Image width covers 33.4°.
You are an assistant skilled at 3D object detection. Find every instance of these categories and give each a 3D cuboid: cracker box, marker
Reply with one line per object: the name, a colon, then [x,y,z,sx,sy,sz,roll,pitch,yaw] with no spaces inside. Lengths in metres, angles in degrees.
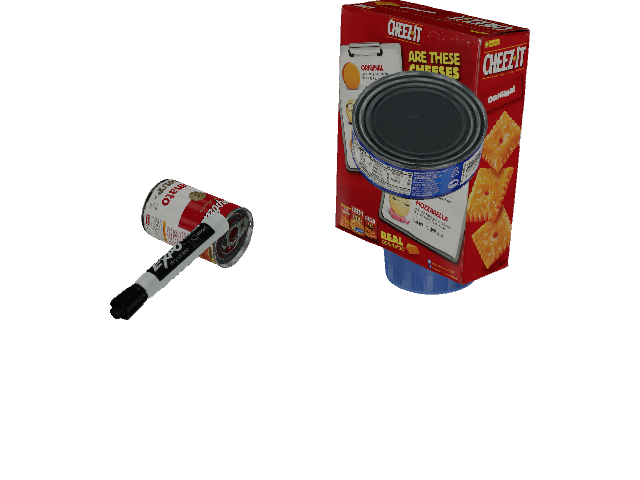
cracker box: [0.093,-0.091,0.932,0.071,0.214,0.164,-18,30,-38]
marker: [-0.114,0.019,0.809,0.020,0.020,0.121,0,35,46]

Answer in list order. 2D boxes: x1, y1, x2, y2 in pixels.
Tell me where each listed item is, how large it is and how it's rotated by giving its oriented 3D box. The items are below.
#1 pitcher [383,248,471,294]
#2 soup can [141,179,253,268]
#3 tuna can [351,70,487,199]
pitcher: [0.132,-0.071,1.213,0.149,0.243,0.145,-5,22,-8]
soup can: [-0.132,-0.020,1.147,0.102,0.068,0.068,22,10,25]
tuna can: [0.062,-0.067,0.683,0.086,0.086,0.034,0,-38,-1]
